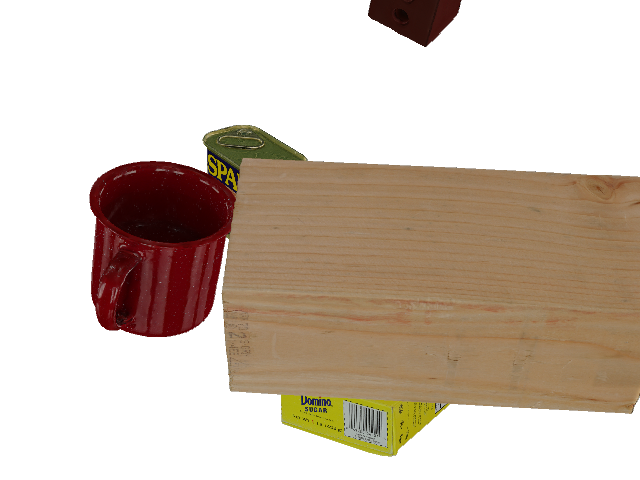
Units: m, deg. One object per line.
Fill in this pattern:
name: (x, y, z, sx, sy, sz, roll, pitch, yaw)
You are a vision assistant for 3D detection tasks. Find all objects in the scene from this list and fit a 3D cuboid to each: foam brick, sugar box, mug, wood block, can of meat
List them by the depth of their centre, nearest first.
wood block: (0.059, 0.024, 0.544, 0.206, 0.091, 0.090, 3, -41, 2)
mug: (-0.108, 0.014, 0.677, 0.093, 0.082, 0.117, 19, 36, 8)
foam brick: (0.073, -0.189, 0.759, 0.053, 0.051, 0.078, 31, -34, 14)
sugar box: (0.057, 0.094, 0.794, 0.093, 0.048, 0.175, 12, 26, 30)
can of meat: (-0.058, -0.042, 0.927, 0.057, 0.084, 0.102, -20, 37, -32)
